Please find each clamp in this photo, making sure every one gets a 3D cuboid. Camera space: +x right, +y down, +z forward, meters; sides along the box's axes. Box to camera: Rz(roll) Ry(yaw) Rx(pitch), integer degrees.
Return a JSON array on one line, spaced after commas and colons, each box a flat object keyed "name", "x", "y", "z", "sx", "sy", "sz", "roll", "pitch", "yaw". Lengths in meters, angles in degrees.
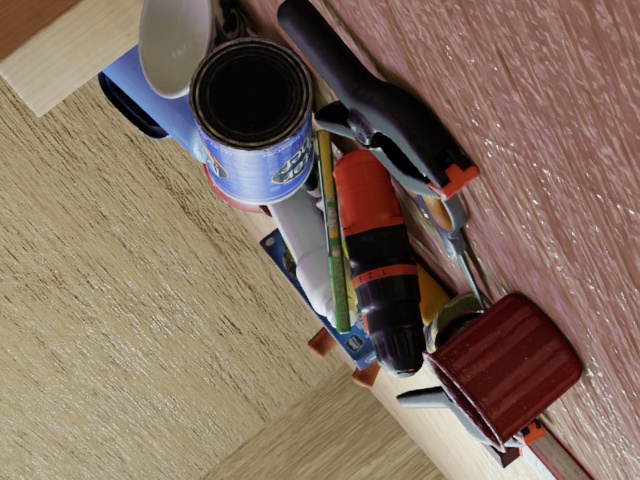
[{"name": "clamp", "x": 0.037, "y": -0.077, "z": 0.704, "sx": 0.172, "sy": 0.039, "sz": 0.120, "roll": 49, "pitch": 175, "yaw": 27}, {"name": "clamp", "x": 0.145, "y": 0.139, "z": 1.092, "sx": 0.210, "sy": 0.036, "sz": 0.164, "roll": 28, "pitch": 131, "yaw": 50}]

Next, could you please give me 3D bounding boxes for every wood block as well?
[{"name": "wood block", "x": -0.222, "y": -0.225, "z": 1.005, "sx": 0.091, "sy": 0.206, "sz": 0.090, "roll": 49, "pitch": 174, "yaw": 31}]

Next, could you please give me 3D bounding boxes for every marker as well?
[{"name": "marker", "x": 0.008, "y": -0.045, "z": 1.097, "sx": 0.020, "sy": 0.020, "sz": 0.121, "roll": 48, "pitch": -171, "yaw": 37}]

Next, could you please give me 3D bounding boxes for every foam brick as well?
[{"name": "foam brick", "x": 0.190, "y": 0.197, "z": 1.153, "sx": 0.078, "sy": 0.053, "sz": 0.051, "roll": 50, "pitch": 174, "yaw": 28}]

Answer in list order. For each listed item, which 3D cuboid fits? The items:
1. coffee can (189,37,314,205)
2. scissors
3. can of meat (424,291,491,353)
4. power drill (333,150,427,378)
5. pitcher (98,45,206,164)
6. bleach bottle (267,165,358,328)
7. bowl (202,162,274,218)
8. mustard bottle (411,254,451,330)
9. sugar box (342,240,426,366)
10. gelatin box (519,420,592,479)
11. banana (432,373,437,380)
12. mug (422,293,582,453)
[{"name": "coffee can", "x": -0.057, "y": -0.100, "z": 0.938, "sx": 0.103, "sy": 0.102, "sz": 0.140, "roll": 51, "pitch": 170, "yaw": 13}, {"name": "scissors", "x": 0.089, "y": -0.014, "z": 0.811, "sx": 0.096, "sy": 0.016, "sz": 0.201, "roll": 51, "pitch": 174, "yaw": 27}, {"name": "can of meat", "x": 0.139, "y": 0.097, "z": 0.918, "sx": 0.102, "sy": 0.057, "sz": 0.084, "roll": 51, "pitch": 172, "yaw": 12}, {"name": "power drill", "x": 0.056, "y": 0.034, "z": 0.900, "sx": 0.187, "sy": 0.057, "sz": 0.184, "roll": 73, "pitch": -173, "yaw": -75}, {"name": "pitcher", "x": -0.165, "y": -0.186, "z": 1.172, "sx": 0.243, "sy": 0.145, "sz": 0.149, "roll": 46, "pitch": 177, "yaw": 26}, {"name": "bleach bottle", "x": -0.007, "y": 0.001, "z": 1.135, "sx": 0.102, "sy": 0.068, "sz": 0.251, "roll": 59, "pitch": -174, "yaw": -45}, {"name": "bowl", "x": -0.100, "y": -0.097, "z": 1.267, "sx": 0.162, "sy": 0.055, "sz": 0.162, "roll": -17, "pitch": -90, "yaw": -77}, {"name": "mustard bottle", "x": 0.113, "y": 0.084, "z": 1.023, "sx": 0.192, "sy": 0.058, "sz": 0.096, "roll": 48, "pitch": 166, "yaw": 32}, {"name": "sugar box", "x": 0.085, "y": 0.066, "z": 1.222, "sx": 0.093, "sy": 0.048, "sz": 0.176, "roll": 49, "pitch": 178, "yaw": 37}, {"name": "gelatin box", "x": 0.241, "y": 0.232, "z": 1.083, "sx": 0.089, "sy": 0.030, "sz": 0.073, "roll": 49, "pitch": 172, "yaw": 28}, {"name": "banana", "x": 0.154, "y": 0.143, "z": 1.218, "sx": 0.070, "sy": 0.037, "sz": 0.197, "roll": 23, "pitch": 163, "yaw": 27}, {"name": "mug", "x": 0.130, "y": 0.088, "z": 0.788, "sx": 0.093, "sy": 0.081, "sz": 0.117, "roll": 55, "pitch": 173, "yaw": -33}]
